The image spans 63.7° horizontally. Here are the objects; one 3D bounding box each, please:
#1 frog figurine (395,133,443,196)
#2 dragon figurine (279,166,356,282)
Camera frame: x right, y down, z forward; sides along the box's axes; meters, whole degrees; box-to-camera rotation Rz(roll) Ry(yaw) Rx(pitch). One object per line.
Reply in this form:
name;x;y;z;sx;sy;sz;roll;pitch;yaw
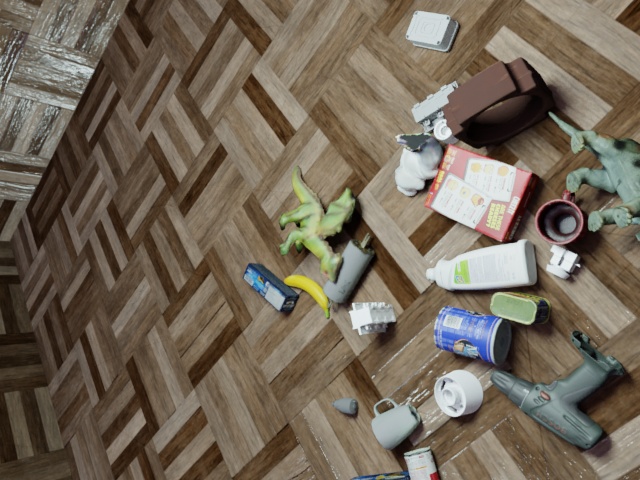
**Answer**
frog figurine;0.250;-0.184;1.301;0.124;0.156;0.139;-25;34;-22
dragon figurine;0.004;-0.074;1.470;0.241;0.418;0.121;-17;-30;31
